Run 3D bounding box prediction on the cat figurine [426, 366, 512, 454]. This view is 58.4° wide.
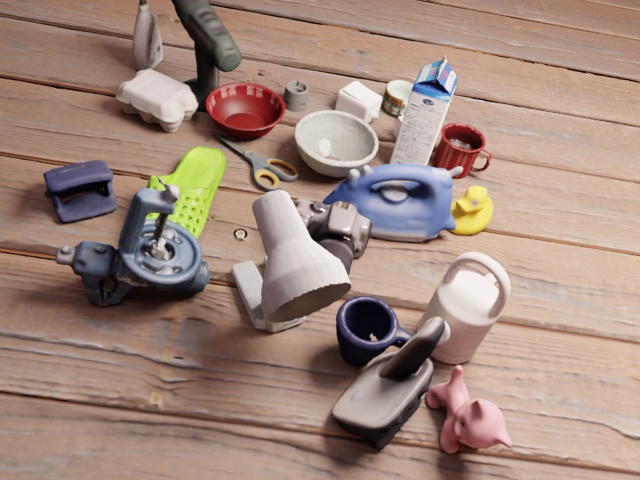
[{"bbox_3d":[0.203,0.233,0.777,0.067,0.118,0.127,-5,50,-15],"label":"cat figurine"}]

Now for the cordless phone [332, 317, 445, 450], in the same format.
[{"bbox_3d":[0.096,0.180,0.757,0.094,0.185,0.148,34,51,18],"label":"cordless phone"}]

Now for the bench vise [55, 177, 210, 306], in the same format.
[{"bbox_3d":[-0.261,0.013,0.808,0.208,0.220,0.121,-16,54,-23],"label":"bench vise"}]

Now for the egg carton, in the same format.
[{"bbox_3d":[-0.327,-0.283,1.155,0.150,0.069,0.107,25,49,10],"label":"egg carton"}]

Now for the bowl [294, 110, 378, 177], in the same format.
[{"bbox_3d":[0.027,-0.178,1.132,0.167,0.075,0.167,6,48,-6],"label":"bowl"}]

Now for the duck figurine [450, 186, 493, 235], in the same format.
[{"bbox_3d":[0.288,-0.065,1.078,0.105,0.086,0.077,-21,56,-26],"label":"duck figurine"}]

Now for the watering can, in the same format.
[{"bbox_3d":[0.214,0.099,0.846,0.101,0.194,0.173,22,49,8],"label":"watering can"}]

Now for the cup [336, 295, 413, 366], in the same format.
[{"bbox_3d":[0.075,0.147,0.843,0.117,0.095,0.092,18,48,5],"label":"cup"}]

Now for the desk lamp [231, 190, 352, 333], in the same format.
[{"bbox_3d":[-0.053,0.046,0.825,0.118,0.213,0.202,-15,54,-23],"label":"desk lamp"}]

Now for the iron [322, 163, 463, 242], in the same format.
[{"bbox_3d":[0.125,-0.085,1.025,0.258,0.141,0.118,3,49,-9],"label":"iron"}]

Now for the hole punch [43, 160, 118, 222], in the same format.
[{"bbox_3d":[-0.406,-0.097,0.962,0.109,0.091,0.101,-18,55,-25],"label":"hole punch"}]

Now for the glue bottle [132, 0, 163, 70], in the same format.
[{"bbox_3d":[-0.372,-0.450,1.223,0.037,0.173,0.078,20,48,7],"label":"glue bottle"}]

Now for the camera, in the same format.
[{"bbox_3d":[0.009,0.003,0.951,0.143,0.101,0.137,14,48,1],"label":"camera"}]

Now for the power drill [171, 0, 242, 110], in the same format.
[{"bbox_3d":[-0.243,-0.385,1.168,0.076,0.208,0.229,-27,59,-30],"label":"power drill"}]
